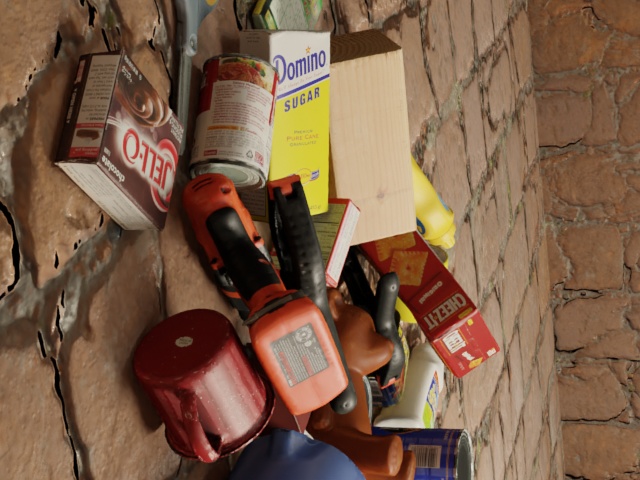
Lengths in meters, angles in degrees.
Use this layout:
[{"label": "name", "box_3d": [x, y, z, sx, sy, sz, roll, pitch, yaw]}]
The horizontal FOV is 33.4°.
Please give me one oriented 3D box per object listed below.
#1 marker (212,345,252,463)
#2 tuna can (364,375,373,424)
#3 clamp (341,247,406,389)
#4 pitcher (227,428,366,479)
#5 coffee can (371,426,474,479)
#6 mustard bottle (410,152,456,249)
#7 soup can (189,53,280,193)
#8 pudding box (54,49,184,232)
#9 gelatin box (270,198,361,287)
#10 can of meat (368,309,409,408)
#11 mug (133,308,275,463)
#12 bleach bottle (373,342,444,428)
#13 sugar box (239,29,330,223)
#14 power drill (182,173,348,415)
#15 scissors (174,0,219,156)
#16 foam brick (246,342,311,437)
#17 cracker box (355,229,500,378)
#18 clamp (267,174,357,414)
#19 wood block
[{"label": "marker", "box_3d": [-0.083, 0.141, 0.939, 0.121, 0.020, 0.020, -72, 153, -43]}, {"label": "tuna can", "box_3d": [0.035, 0.195, 1.249, 0.086, 0.034, 0.086, -2, 90, -71]}, {"label": "clamp", "box_3d": [0.060, 0.089, 1.240, 0.120, 0.039, 0.171, -132, -149, -55]}, {"label": "pitcher", "box_3d": [-0.051, 0.285, 0.863, 0.149, 0.145, 0.242, 42, 34, -3]}, {"label": "coffee can", "box_3d": [0.106, 0.276, 1.285, 0.102, 0.140, 0.103, -2, 90, -71]}, {"label": "mustard bottle", "box_3d": [0.123, -0.056, 1.376, 0.191, 0.058, 0.096, 50, -1, -33]}, {"label": "soup can", "box_3d": [-0.073, -0.099, 0.914, 0.068, 0.069, 0.102, 47, 46, -62]}, {"label": "pudding box", "box_3d": [-0.140, -0.068, 0.763, 0.113, 0.039, 0.090, 52, 40, -60]}, {"label": "gelatin box", "box_3d": [-0.007, 0.001, 1.063, 0.030, 0.073, 0.089, 46, 55, -49]}, {"label": "can of meat", "box_3d": [0.076, 0.148, 1.339, 0.084, 0.057, 0.102, 68, 28, -50]}, {"label": "mug", "box_3d": [-0.091, 0.114, 0.807, 0.117, 0.093, 0.081, -93, 164, -53]}, {"label": "bleach bottle", "box_3d": [0.134, 0.215, 1.494, 0.250, 0.068, 0.102, -63, 146, -58]}, {"label": "sugar box", "box_3d": [-0.032, -0.110, 1.008, 0.093, 0.048, 0.176, -15, 111, -52]}, {"label": "power drill", "box_3d": [-0.044, 0.055, 0.871, 0.188, 0.057, 0.184, 52, -11, 49]}, {"label": "scissors", "box_3d": [-0.105, -0.172, 0.908, 0.096, 0.016, 0.202, -14, 102, -70]}, {"label": "foam brick", "box_3d": [-0.043, 0.142, 1.004, 0.051, 0.053, 0.078, -70, 152, -46]}, {"label": "cracker box", "box_3d": [0.116, 0.049, 1.280, 0.214, 0.072, 0.164, 55, 3, 29]}, {"label": "clamp", "box_3d": [-0.011, 0.043, 0.955, 0.165, 0.036, 0.210, -124, -159, -52]}, {"label": "wood block", "box_3d": [0.041, -0.109, 1.142, 0.090, 0.090, 0.206, -123, -157, -60]}]
